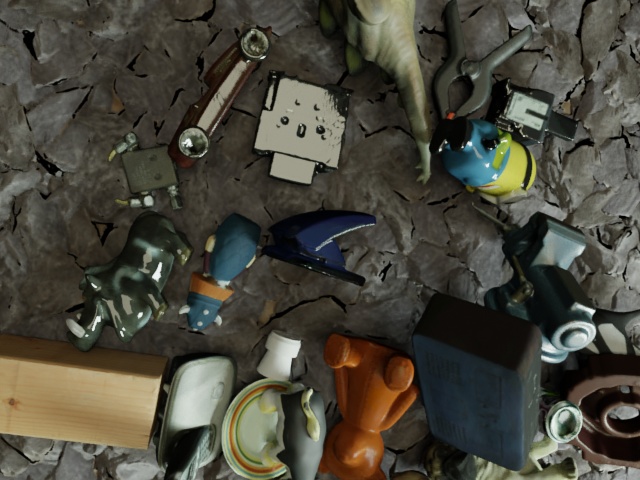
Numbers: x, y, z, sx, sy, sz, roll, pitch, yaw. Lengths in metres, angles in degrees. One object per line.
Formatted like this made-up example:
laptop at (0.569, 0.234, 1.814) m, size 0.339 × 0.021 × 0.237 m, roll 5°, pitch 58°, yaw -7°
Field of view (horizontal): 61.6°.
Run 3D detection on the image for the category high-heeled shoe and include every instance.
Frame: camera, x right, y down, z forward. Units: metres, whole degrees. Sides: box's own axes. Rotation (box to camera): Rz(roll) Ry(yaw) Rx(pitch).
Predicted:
high-heeled shoe at (0.445, 0.205, 0.775) m, size 0.145 × 0.086 × 0.248 m, roll -23°, pitch 94°, yaw 0°

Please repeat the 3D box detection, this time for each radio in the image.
radio at (0.194, 0.178, 0.653) m, size 0.073 × 0.131 × 0.229 m, roll -51°, pitch 139°, yaw -34°

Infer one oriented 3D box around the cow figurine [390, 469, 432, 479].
cow figurine at (0.146, 0.396, 0.712) m, size 0.085 × 0.127 × 0.194 m, roll -27°, pitch 95°, yaw -6°

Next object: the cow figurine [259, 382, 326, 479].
cow figurine at (-0.025, 0.266, 0.665) m, size 0.068 × 0.098 × 0.167 m, roll 3°, pitch 78°, yaw -32°

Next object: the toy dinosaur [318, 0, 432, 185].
toy dinosaur at (0.058, -0.282, 0.625) m, size 0.105 × 0.199 × 0.470 m, roll -22°, pitch 98°, yaw -7°

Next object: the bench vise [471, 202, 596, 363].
bench vise at (0.250, 0.086, 0.705) m, size 0.129 × 0.224 × 0.240 m, roll 15°, pitch 124°, yaw -25°

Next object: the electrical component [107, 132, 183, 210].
electrical component at (-0.219, -0.084, 0.671) m, size 0.078 × 0.045 × 0.102 m, roll -8°, pitch 94°, yaw -7°

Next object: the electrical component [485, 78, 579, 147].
electrical component at (0.291, -0.170, 0.743) m, size 0.119 × 0.048 × 0.074 m, roll 15°, pitch 91°, yaw -10°

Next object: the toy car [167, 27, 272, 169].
toy car at (-0.123, -0.178, 0.658) m, size 0.053 × 0.089 × 0.202 m, roll 31°, pitch 89°, yaw -13°

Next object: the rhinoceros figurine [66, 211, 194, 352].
rhinoceros figurine at (-0.236, 0.055, 0.662) m, size 0.112 × 0.073 × 0.190 m, roll 33°, pitch 88°, yaw -10°

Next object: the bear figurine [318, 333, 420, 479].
bear figurine at (0.049, 0.227, 0.693) m, size 0.120 × 0.132 × 0.195 m, roll 19°, pitch 86°, yaw 22°

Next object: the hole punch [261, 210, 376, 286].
hole punch at (-0.001, -0.002, 0.670) m, size 0.116 × 0.142 × 0.092 m, roll 15°, pitch 92°, yaw -23°

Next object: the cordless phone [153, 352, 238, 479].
cordless phone at (-0.154, 0.215, 0.628) m, size 0.089 × 0.184 × 0.146 m, roll 12°, pitch 91°, yaw -5°

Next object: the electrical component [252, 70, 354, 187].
electrical component at (-0.025, -0.139, 0.692) m, size 0.115 × 0.058 × 0.134 m, roll 11°, pitch 91°, yaw -7°

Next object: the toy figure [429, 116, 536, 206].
toy figure at (0.216, -0.104, 0.688) m, size 0.180 × 0.082 × 0.089 m, roll 27°, pitch 102°, yaw -40°

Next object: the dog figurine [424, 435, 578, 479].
dog figurine at (0.245, 0.350, 0.750) m, size 0.191 × 0.121 × 0.172 m, roll -7°, pitch 91°, yaw 6°

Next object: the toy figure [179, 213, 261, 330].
toy figure at (-0.128, 0.042, 0.687) m, size 0.064 × 0.058 × 0.154 m, roll 29°, pitch 93°, yaw -3°

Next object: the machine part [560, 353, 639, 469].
machine part at (0.419, 0.235, 0.741) m, size 0.180 × 0.056 × 0.179 m, roll 8°, pitch 118°, yaw 14°
